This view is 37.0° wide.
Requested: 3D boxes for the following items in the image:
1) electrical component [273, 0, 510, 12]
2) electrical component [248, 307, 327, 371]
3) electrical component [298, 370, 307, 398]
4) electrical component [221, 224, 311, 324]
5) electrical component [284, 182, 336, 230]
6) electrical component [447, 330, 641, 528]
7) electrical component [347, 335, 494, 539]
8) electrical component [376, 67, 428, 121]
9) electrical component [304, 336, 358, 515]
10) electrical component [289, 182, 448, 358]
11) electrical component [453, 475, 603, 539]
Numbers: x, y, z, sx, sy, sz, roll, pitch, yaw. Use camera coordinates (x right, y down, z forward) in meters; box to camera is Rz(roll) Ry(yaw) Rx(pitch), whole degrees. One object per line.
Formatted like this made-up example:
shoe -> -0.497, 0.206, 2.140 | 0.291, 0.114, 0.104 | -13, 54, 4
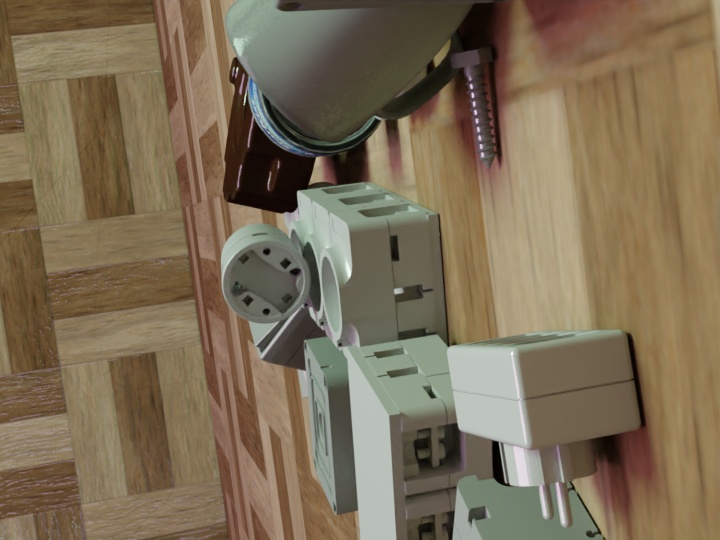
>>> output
electrical component -> 0.022, -0.140, 0.394 | 0.109, 0.109, 0.056 | 153, 111, -77
electrical component -> -0.041, 0.022, 0.821 | 0.096, 0.061, 0.061 | -52, 39, 29
electrical component -> -0.029, 0.064, 0.890 | 0.079, 0.044, 0.077 | 143, 118, -75
electrical component -> -0.062, 0.000, 0.688 | 0.047, 0.055, 0.055 | -121, 26, -68
electrical component -> -0.033, -0.044, 0.835 | 0.055, 0.045, 0.045 | 175, 87, -77
electrical component -> 0.074, 0.065, 0.434 | 0.083, 0.047, 0.075 | 164, 97, -77
electrical component -> 0.038, 0.122, 0.597 | 0.089, 0.062, 0.150 | -128, 32, -66
electrical component -> 0.017, -0.103, 0.605 | 0.061, 0.035, 0.035 | 110, 149, -69
electrical component -> -0.001, 0.106, 0.764 | 0.078, 0.057, 0.113 | -128, 32, -65
electrical component -> 0.000, 0.000, 0.682 | 0.150, 0.062, 0.089 | -141, 44, -71
electrical component -> 0.077, 0.137, 0.463 | 0.089, 0.050, 0.055 | -116, 22, -52
